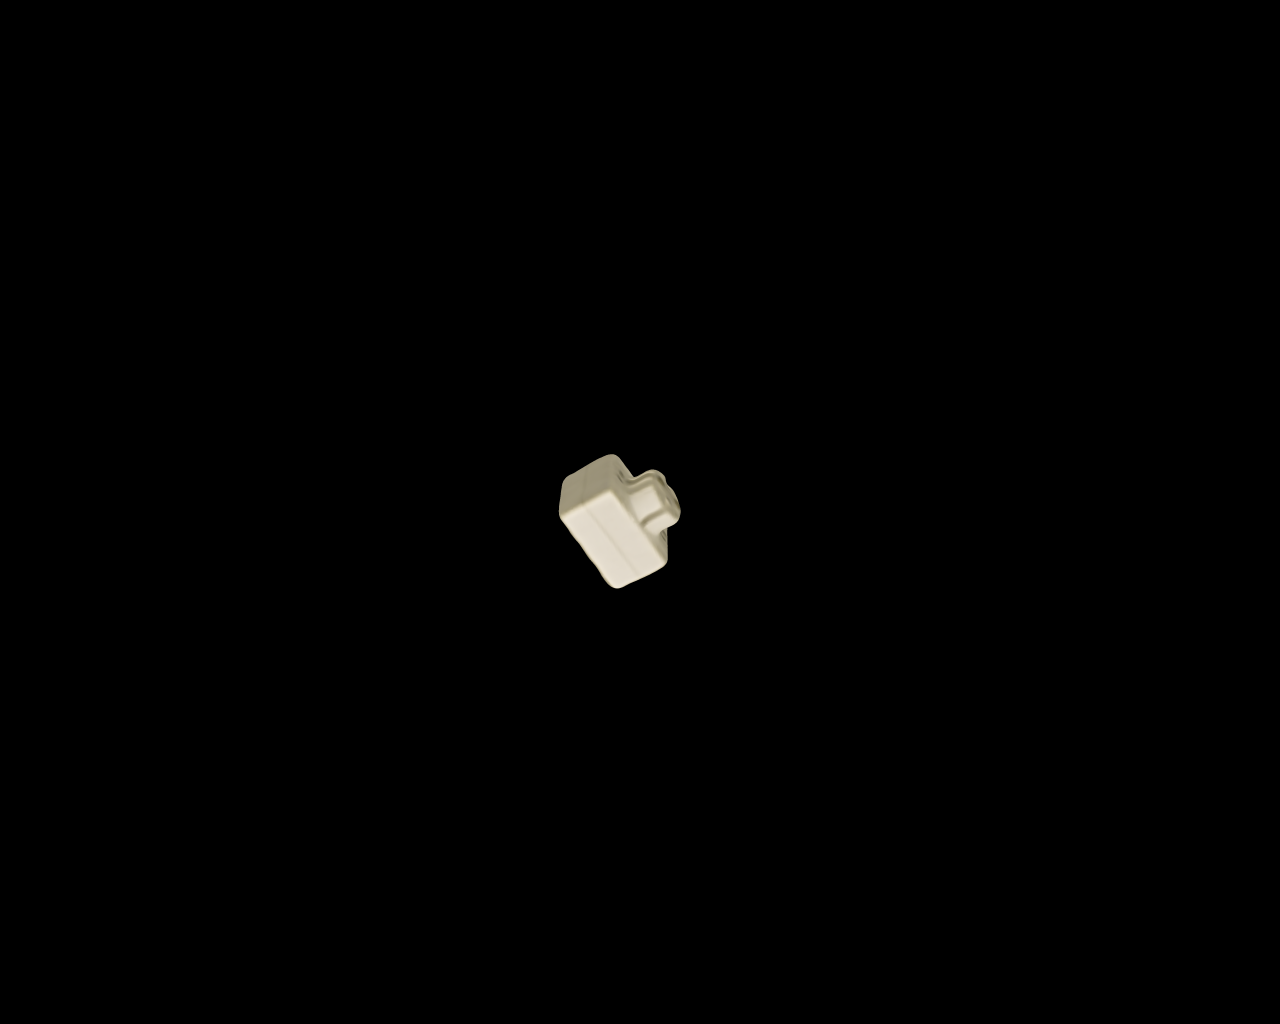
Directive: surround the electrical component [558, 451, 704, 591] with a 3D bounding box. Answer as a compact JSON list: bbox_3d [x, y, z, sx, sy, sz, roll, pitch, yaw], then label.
[{"bbox_3d":[0.001,-0.003,0.650,0.076,0.065,0.047,-28,28,16],"label":"electrical component"}]
